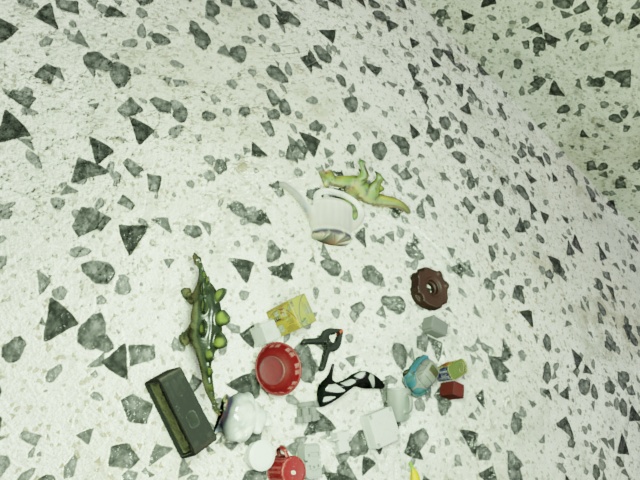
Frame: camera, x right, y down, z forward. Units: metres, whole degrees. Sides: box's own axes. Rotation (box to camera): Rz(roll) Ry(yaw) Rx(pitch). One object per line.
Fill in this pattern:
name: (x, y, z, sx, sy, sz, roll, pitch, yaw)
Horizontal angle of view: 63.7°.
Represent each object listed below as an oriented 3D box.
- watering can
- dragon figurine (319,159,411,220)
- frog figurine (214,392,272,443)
watering can: (0.006, -0.096, 1.905, 0.347, 0.102, 0.229, 11, 63, -18)
dragon figurine: (0.171, -0.162, 2.062, 0.408, 0.121, 0.246, 40, 70, -10)
frog figurine: (-0.208, 0.509, 1.468, 0.159, 0.120, 0.141, 18, 40, -13)
